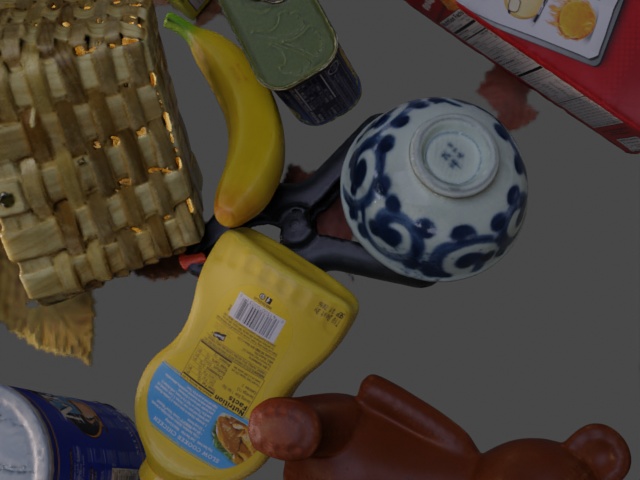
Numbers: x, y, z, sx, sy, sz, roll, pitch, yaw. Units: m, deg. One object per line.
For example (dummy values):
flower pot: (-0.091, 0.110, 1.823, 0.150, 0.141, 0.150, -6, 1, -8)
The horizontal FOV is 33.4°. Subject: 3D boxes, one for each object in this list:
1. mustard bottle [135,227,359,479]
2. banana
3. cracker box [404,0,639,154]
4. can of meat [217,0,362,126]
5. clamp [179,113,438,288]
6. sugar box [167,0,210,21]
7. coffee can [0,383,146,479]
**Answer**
mustard bottle: (-0.061, 0.094, 0.669, 0.096, 0.058, 0.192, 32, 102, 8)
banana: (-0.056, -0.077, 0.706, 0.069, 0.037, 0.198, 1, 46, -24)
cracker box: (0.153, -0.176, 0.638, 0.213, 0.072, 0.164, 33, 87, -6)
can of meat: (-0.018, -0.134, 0.711, 0.057, 0.084, 0.102, -29, 71, 7)
clamp: (-0.005, 0.001, 0.700, 0.171, 0.039, 0.120, -26, 67, 7)
sugar box: (-0.061, -0.248, 0.747, 0.048, 0.093, 0.176, 38, 88, 20)
coffee can: (-0.179, 0.144, 0.659, 0.103, 0.140, 0.103, -4, 76, 15)
